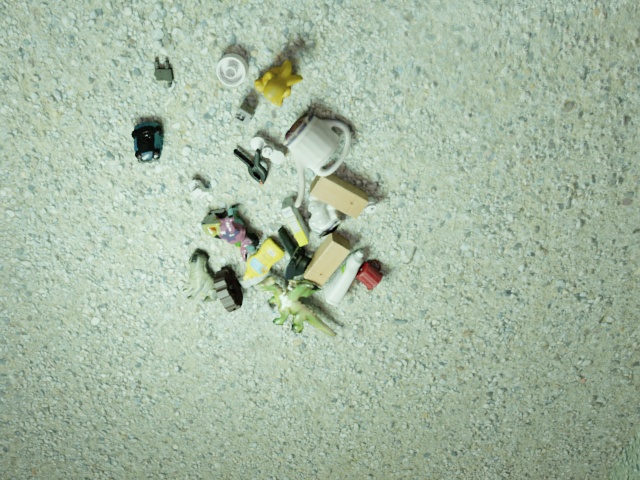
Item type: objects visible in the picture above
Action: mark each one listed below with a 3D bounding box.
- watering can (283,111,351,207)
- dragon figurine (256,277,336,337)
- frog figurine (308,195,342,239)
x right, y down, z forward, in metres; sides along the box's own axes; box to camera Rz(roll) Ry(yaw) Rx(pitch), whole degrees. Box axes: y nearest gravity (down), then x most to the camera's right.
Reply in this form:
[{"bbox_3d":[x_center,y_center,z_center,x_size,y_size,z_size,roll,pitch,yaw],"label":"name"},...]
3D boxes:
[{"bbox_3d":[-0.039,-0.305,1.835,0.223,0.104,0.349,40,82,-12],"label":"watering can"},{"bbox_3d":[-0.077,0.261,2.127,0.409,0.125,0.237,21,131,-10],"label":"dragon figurine"},{"bbox_3d":[0.006,-0.101,2.001,0.135,0.123,0.161,-41,75,28],"label":"frog figurine"}]
